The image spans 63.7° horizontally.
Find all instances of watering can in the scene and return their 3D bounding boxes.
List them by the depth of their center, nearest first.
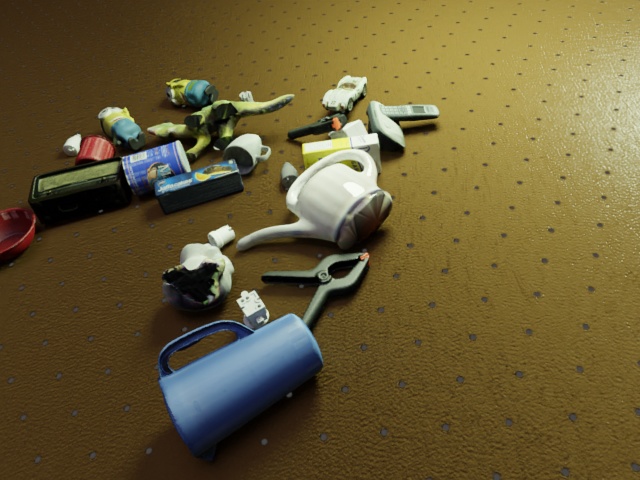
[{"bbox_3d":[0.003,-0.055,1.085,0.350,0.102,0.227,-44,53,-12],"label":"watering can"}]

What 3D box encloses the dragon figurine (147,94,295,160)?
[{"bbox_3d":[-0.273,-0.344,1.406,0.410,0.119,0.248,-19,33,-1],"label":"dragon figurine"}]

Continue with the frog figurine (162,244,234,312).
[{"bbox_3d":[-0.241,0.072,1.020,0.138,0.122,0.160,-32,12,-9],"label":"frog figurine"}]
